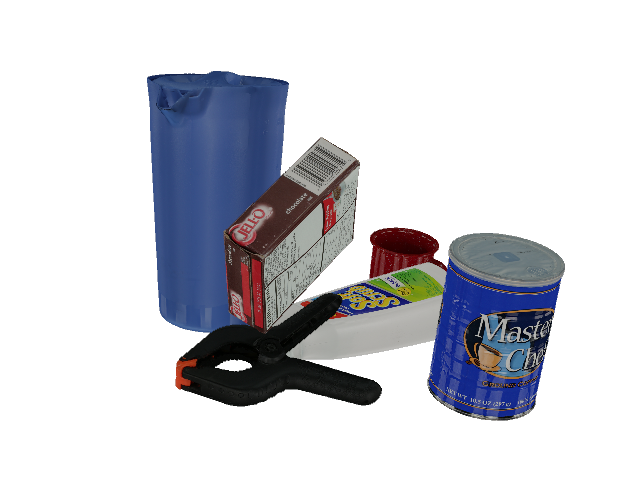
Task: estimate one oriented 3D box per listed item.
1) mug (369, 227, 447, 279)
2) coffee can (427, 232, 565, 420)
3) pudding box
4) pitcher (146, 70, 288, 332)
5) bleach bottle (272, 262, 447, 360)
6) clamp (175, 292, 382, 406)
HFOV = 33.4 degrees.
[{"bbox_3d":[0.118,0.041,1.430,0.117,0.081,0.093,18,26,28],"label":"mug"},{"bbox_3d":[0.158,0.077,0.971,0.103,0.140,0.103,6,23,-3],"label":"coffee can"},{"bbox_3d":[-0.019,-0.003,0.743,0.039,0.090,0.113,33,57,21],"label":"pudding box"},{"bbox_3d":[-0.095,-0.042,1.038,0.149,0.243,0.145,-2,15,-17],"label":"pitcher"},{"bbox_3d":[0.038,0.092,1.182,0.250,0.068,0.103,-14,31,-25],"label":"bleach bottle"},{"bbox_3d":[-0.040,0.094,0.918,0.171,0.039,0.120,1,38,-12],"label":"clamp"}]
